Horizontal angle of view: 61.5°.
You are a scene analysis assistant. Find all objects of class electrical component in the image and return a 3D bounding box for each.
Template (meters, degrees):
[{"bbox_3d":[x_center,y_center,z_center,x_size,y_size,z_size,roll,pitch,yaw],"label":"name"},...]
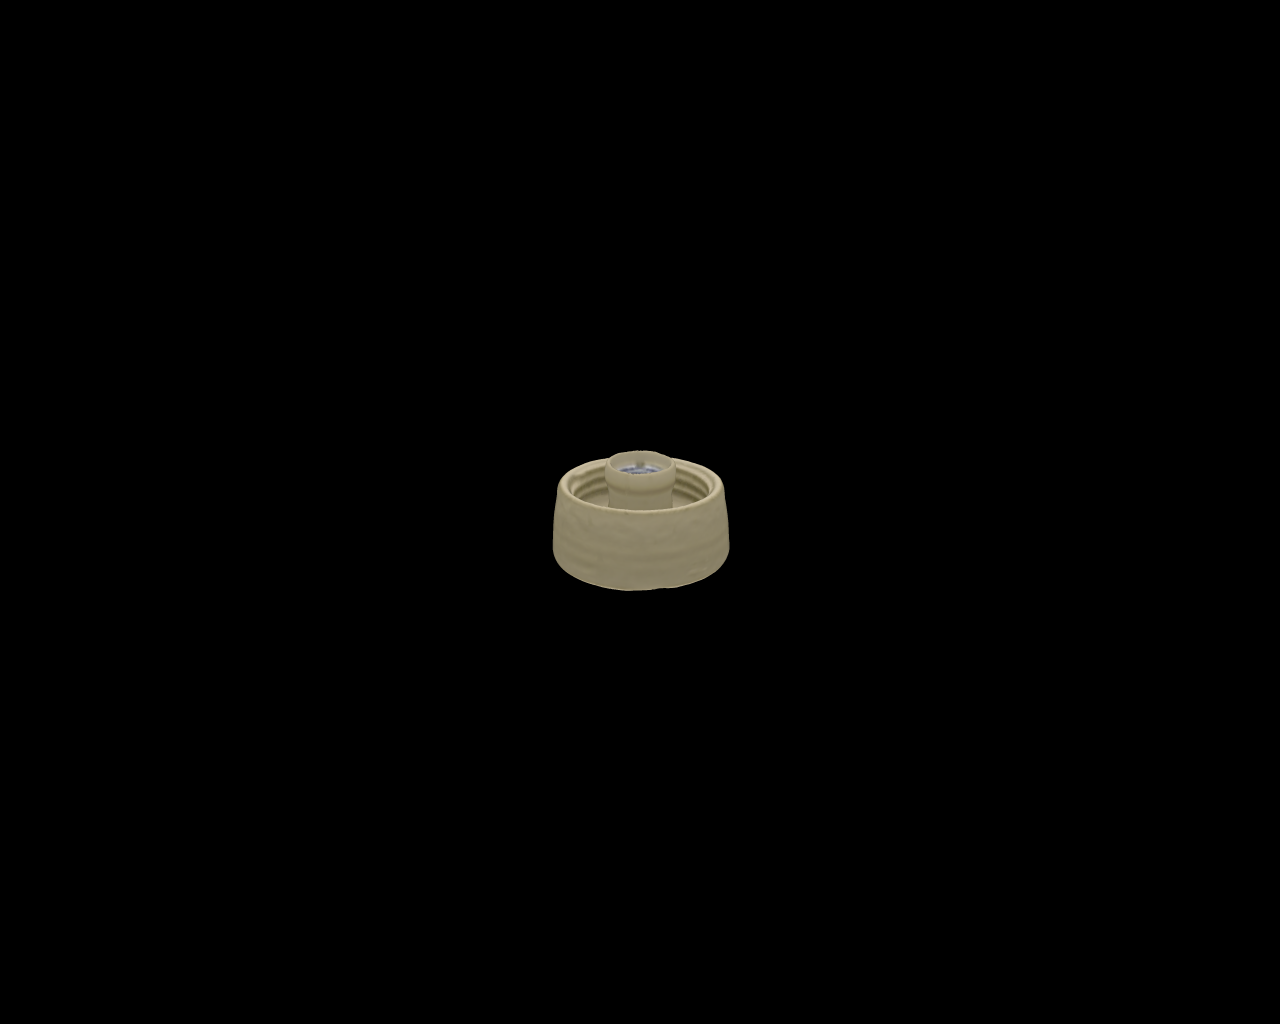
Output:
[{"bbox_3d":[0.001,-0.003,0.650,0.108,0.060,0.108,0,23,0],"label":"electrical component"}]
